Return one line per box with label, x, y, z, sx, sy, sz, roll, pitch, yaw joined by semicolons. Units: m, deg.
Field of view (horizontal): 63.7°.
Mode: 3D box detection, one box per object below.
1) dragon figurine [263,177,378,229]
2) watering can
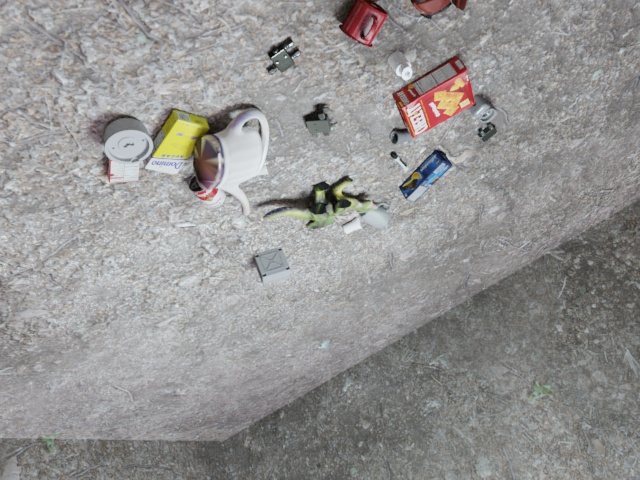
dragon figurine;0.005;-0.088;1.750;0.411;0.124;0.238;-15;-25;-11
watering can;-0.232;-0.184;1.372;0.105;0.340;0.227;35;37;28
